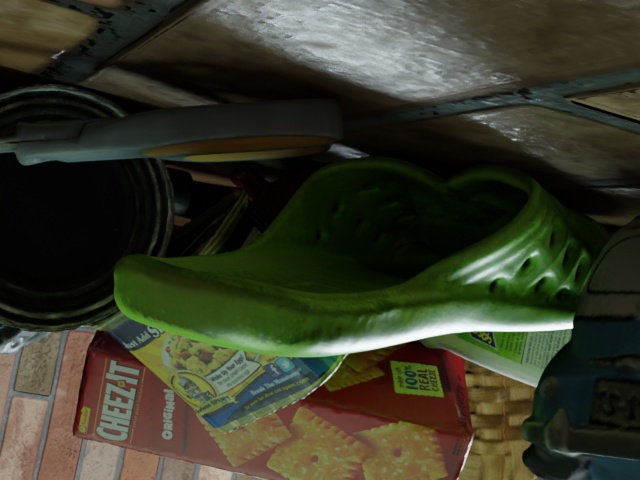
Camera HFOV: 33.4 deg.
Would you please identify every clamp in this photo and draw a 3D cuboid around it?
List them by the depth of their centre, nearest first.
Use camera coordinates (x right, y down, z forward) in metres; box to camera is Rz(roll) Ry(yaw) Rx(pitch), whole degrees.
[{"bbox_3d":[-0.136,-0.039,0.657,0.210,0.036,0.164,13,179,11],"label":"clamp"}]

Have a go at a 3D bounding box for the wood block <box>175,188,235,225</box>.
[{"bbox_3d":[-0.075,0.008,0.824,0.206,0.091,0.090,10,177,30],"label":"wood block"}]

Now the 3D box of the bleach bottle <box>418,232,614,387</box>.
[{"bbox_3d":[0.132,0.031,0.580,0.251,0.102,0.068,17,-170,30],"label":"bleach bottle"}]

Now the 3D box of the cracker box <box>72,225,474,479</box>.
[{"bbox_3d":[-0.021,0.069,0.647,0.213,0.072,0.164,14,-154,-3],"label":"cracker box"}]

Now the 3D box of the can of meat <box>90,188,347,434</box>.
[{"bbox_3d":[-0.043,0.036,0.494,0.084,0.057,0.102,45,134,-15],"label":"can of meat"}]

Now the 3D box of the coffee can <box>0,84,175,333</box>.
[{"bbox_3d":[-0.134,-0.014,0.499,0.102,0.103,0.140,13,177,-21],"label":"coffee can"}]

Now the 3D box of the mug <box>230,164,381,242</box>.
[{"bbox_3d":[-0.004,0.001,0.566,0.117,0.093,0.081,46,-179,15],"label":"mug"}]

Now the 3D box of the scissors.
[{"bbox_3d":[-0.083,-0.035,0.390,0.202,0.016,0.096,-2,180,20],"label":"scissors"}]
